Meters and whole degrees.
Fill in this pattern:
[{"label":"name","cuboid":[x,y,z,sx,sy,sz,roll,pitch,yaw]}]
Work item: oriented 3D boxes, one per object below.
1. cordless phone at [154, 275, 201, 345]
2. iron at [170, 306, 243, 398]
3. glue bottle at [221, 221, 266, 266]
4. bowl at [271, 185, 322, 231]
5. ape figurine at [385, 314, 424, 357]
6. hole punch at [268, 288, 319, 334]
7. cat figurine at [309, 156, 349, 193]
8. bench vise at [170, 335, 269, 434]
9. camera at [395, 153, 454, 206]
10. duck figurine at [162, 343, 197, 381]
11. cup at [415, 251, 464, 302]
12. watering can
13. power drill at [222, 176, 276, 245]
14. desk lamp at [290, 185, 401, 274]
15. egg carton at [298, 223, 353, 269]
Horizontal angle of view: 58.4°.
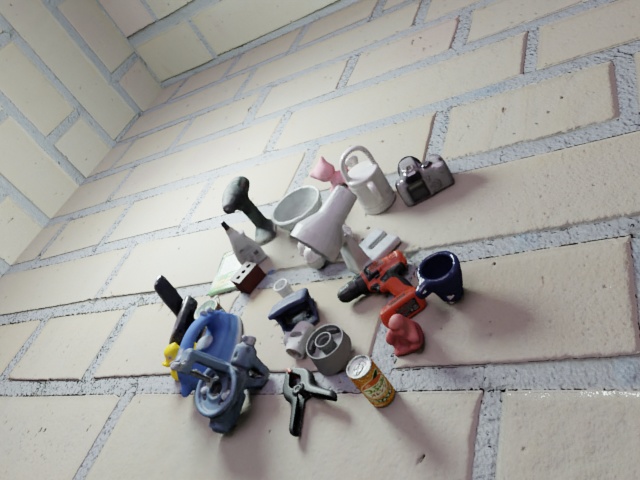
[{"label":"cordless phone","cuboid":[-0.403,0.195,1.554,0.094,0.185,0.147,-22,35,21]},{"label":"iron","cuboid":[-0.280,0.251,1.413,0.118,0.142,0.258,-15,38,29]},{"label":"glue bottle","cuboid":[-0.230,0.007,1.646,0.078,0.174,0.037,-37,33,-2]},{"label":"bowl","cuboid":[-0.057,-0.080,1.692,0.167,0.075,0.167,-24,35,18]},{"label":"ape figurine","cuboid":[0.165,0.183,1.143,0.076,0.092,0.077,-47,35,-17]},{"label":"hole punch","cuboid":[-0.070,0.163,1.381,0.108,0.091,0.101,-30,33,8]},{"label":"cat figurine","cuboid":[0.038,-0.202,1.720,0.127,0.118,0.067,-10,41,34]},{"label":"bench vise","cuboid":[-0.225,0.284,1.249,0.121,0.220,0.207,-15,38,29]},{"label":"camera","cuboid":[0.259,-0.183,1.512,0.143,0.101,0.136,-28,34,11]},{"label":"duck figurine","cuboid":[-0.361,0.299,1.476,0.077,0.086,0.105,13,56,49]},{"label":"cup","cuboid":[0.249,0.094,1.177,0.118,0.095,0.091,-47,35,-17]},{"label":"watering can","cuboid":[0.115,-0.172,1.542,0.101,0.195,0.172,-46,34,-15]},{"label":"power drill","cuboid":[-0.218,-0.088,1.723,0.075,0.209,0.229,-27,34,13]},{"label":"desk lamp","cuboid":[0.056,-0.013,1.376,0.203,0.214,0.117,-45,34,-14]},{"label":"egg carton","cuboid":[0.014,0.005,1.524,0.150,0.070,0.107,-37,33,-2]}]
